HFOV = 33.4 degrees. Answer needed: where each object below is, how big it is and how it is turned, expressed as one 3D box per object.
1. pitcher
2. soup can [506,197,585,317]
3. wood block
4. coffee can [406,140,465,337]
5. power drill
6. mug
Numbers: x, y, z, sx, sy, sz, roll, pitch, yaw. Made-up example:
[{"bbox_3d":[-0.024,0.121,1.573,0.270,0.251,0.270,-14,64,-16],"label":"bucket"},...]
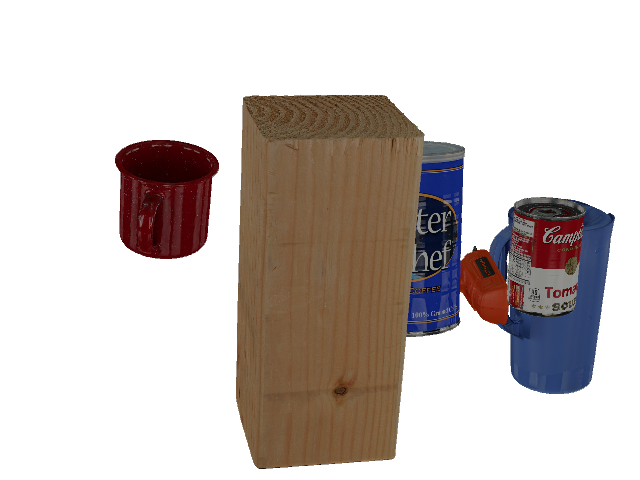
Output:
[{"bbox_3d":[0.299,0.075,1.398,0.149,0.243,0.144,5,20,15],"label":"pitcher"},{"bbox_3d":[0.219,0.016,1.040,0.068,0.102,0.068,1,18,-1],"label":"soup can"},{"bbox_3d":[0.000,0.024,0.641,0.090,0.206,0.090,-2,23,-12],"label":"wood block"},{"bbox_3d":[0.061,-0.005,0.845,0.103,0.140,0.103,0,11,0],"label":"coffee can"},{"bbox_3d":[0.109,0.064,1.186,0.187,0.057,0.184,-3,28,-5],"label":"power drill"},{"bbox_3d":[-0.143,-0.030,0.965,0.093,0.081,0.117,8,29,1],"label":"mug"}]
